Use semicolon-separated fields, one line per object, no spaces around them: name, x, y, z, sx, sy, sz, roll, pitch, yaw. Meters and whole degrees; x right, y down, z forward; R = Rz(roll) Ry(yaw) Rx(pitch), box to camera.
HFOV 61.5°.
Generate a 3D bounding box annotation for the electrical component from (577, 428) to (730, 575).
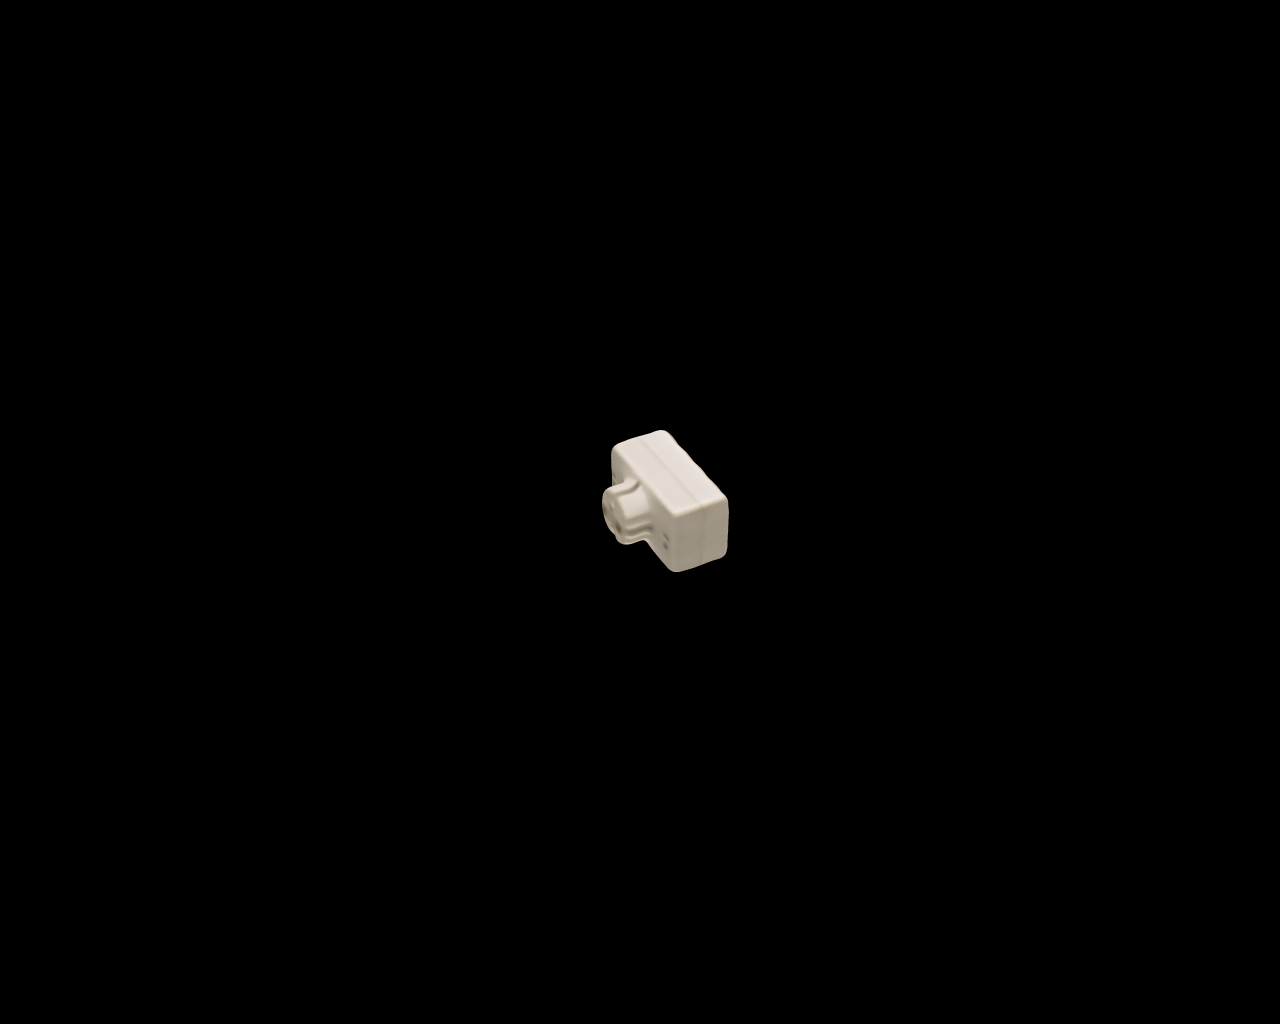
electrical component;0.001;-0.003;0.650;0.076;0.047;0.083;-17;41;-21
